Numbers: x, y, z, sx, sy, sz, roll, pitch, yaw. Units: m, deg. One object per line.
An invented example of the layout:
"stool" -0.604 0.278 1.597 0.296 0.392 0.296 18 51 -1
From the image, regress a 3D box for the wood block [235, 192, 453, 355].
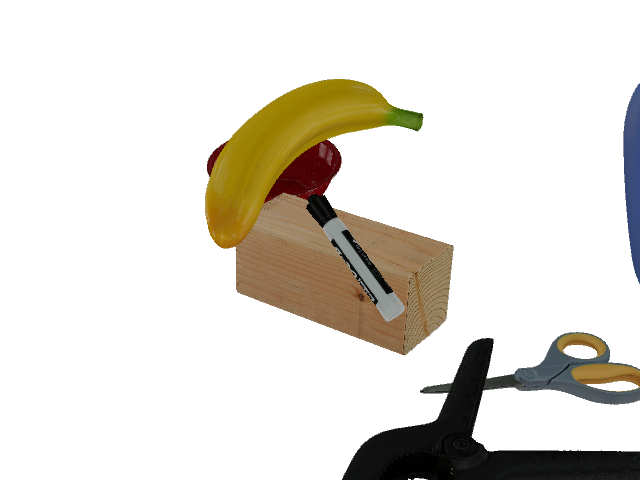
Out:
"wood block" 0.021 0.030 1.091 0.206 0.091 0.090 19 31 29

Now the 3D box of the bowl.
"bowl" -0.055 -0.073 1.289 0.162 0.055 0.162 -2 35 1

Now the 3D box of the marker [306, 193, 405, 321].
"marker" 0.026 0.011 0.852 0.020 0.121 0.020 -31 -18 -12

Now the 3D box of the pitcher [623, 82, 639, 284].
"pitcher" 0.251 -0.008 0.605 0.149 0.243 0.144 0 22 17

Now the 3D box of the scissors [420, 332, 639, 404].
"scissors" 0.175 0.105 0.895 0.201 0.016 0.096 5 29 -8

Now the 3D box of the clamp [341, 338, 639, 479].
"clamp" 0.084 0.133 0.668 0.209 0.036 0.165 -17 34 -24

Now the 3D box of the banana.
"banana" -0.016 -0.059 0.659 0.070 0.037 0.197 28 44 28
